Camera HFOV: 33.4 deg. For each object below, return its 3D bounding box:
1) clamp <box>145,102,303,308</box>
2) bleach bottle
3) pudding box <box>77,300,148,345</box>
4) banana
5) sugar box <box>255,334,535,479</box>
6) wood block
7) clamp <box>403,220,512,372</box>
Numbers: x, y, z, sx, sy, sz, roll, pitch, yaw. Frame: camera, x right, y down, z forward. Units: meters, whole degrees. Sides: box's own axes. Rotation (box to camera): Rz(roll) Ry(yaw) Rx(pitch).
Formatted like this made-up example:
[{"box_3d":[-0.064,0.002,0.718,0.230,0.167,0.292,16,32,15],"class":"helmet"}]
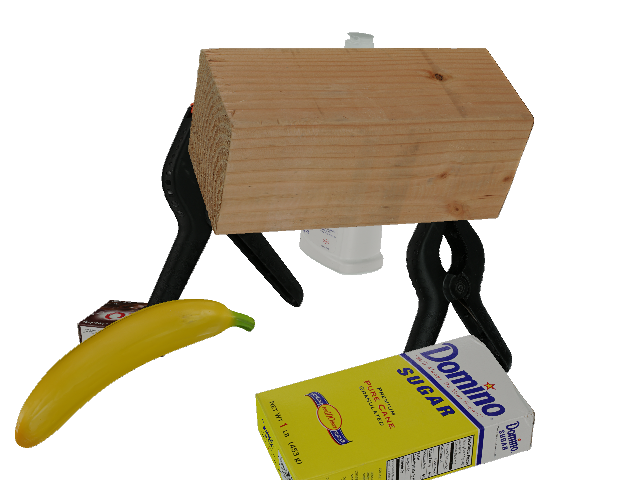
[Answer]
[{"box_3d":[-0.087,-0.021,0.971,0.164,0.210,0.036,-2,2,-36],"class":"clamp"},{"box_3d":[0.034,-0.096,1.158,0.067,0.251,0.103,-9,25,-37],"class":"bleach bottle"},{"box_3d":[-0.225,0.106,1.298,0.114,0.039,0.090,1,15,15],"class":"pudding box"},{"box_3d":[-0.144,0.090,0.776,0.198,0.069,0.037,-26,38,-2],"class":"banana"},{"box_3d":[0.051,0.127,0.754,0.176,0.048,0.093,-16,39,-14],"class":"sugar box"},{"box_3d":[0.024,-0.070,0.720,0.205,0.090,0.091,-4,44,-19],"class":"wood block"},{"box_3d":[0.107,0.050,0.952,0.120,0.171,0.039,-15,1,-36],"class":"clamp"}]
